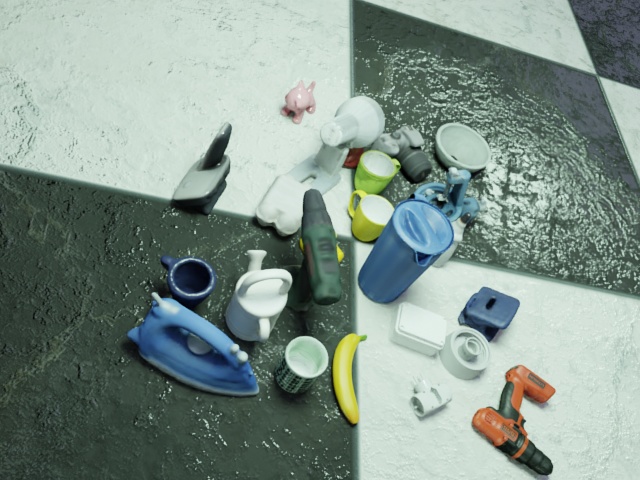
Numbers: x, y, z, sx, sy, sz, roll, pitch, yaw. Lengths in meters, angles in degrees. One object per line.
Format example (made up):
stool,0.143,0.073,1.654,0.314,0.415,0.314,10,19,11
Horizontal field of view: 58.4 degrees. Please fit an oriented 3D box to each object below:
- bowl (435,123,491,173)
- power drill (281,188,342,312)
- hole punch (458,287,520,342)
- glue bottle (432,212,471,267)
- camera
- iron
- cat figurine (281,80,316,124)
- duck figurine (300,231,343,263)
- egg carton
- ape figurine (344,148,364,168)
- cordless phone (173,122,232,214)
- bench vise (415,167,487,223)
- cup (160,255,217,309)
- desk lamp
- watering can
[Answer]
bowl,0.386,-0.242,1.597,0.168,0.074,0.167,11,54,-15
power drill,-0.022,0.042,1.153,0.076,0.208,0.229,-2,58,-23
hole punch,0.386,0.161,1.308,0.101,0.091,0.109,39,52,8
glue bottle,0.306,-0.010,1.342,0.037,0.173,0.078,7,55,-17
camera,0.226,-0.225,1.505,0.143,0.100,0.136,-17,65,-30
iron,-0.206,0.185,1.023,0.258,0.141,0.119,30,51,0
cat figurine,-0.048,-0.368,1.483,0.067,0.117,0.128,35,52,5
duck figurine,0.012,0.005,1.270,0.104,0.086,0.078,37,52,6
egg carton,-0.077,-0.081,1.304,0.107,0.069,0.150,27,51,-2
ape figurine,0.083,-0.232,1.458,0.076,0.092,0.078,28,51,-1
cordless phone,-0.241,-0.158,1.218,0.094,0.185,0.147,22,52,-6
bench vise,0.318,-0.107,1.384,0.208,0.219,0.121,-18,65,-31
cup,-0.262,0.085,1.100,0.117,0.095,0.092,35,52,4
desk lamp,0.041,-0.223,1.358,0.118,0.213,0.204,41,52,9
watering can,-0.116,0.101,1.084,0.101,0.194,0.172,-20,66,-31
